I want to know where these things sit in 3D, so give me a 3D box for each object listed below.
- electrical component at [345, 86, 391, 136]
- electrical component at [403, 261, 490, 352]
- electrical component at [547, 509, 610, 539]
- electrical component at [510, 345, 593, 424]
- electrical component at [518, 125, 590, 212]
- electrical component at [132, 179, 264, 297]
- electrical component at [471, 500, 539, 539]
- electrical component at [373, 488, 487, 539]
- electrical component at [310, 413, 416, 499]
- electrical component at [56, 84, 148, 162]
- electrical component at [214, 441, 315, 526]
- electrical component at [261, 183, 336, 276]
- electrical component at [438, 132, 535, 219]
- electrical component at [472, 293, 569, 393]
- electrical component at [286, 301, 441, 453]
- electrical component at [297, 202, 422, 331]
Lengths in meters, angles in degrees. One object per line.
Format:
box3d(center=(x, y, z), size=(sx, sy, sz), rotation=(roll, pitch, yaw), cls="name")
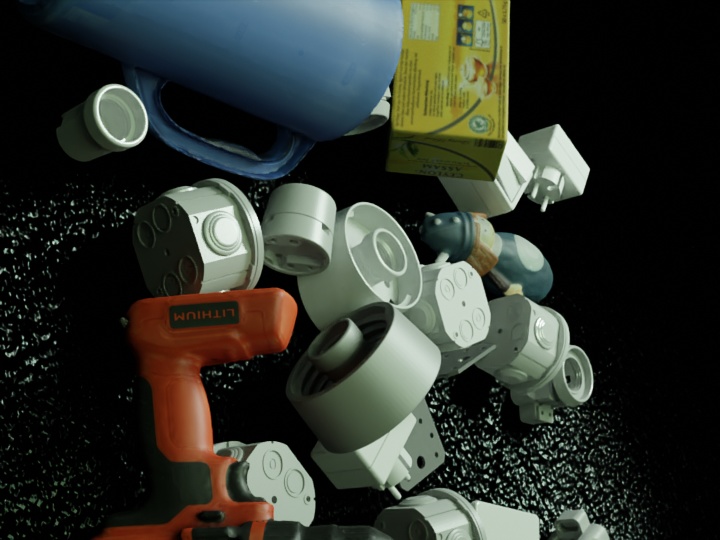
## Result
box3d(center=(-0.008, -0.141, 0.853), size=(0.078, 0.058, 0.057), rotation=(-2, 77, -49), cls="electrical component")
box3d(center=(0.066, 0.032, 0.889), size=(0.080, 0.051, 0.080), rotation=(17, 66, -45), cls="electrical component")
box3d(center=(0.190, 0.262, 0.956), size=(0.057, 0.058, 0.078), rotation=(-29, 100, -52), cls="electrical component")
box3d(center=(0.177, 0.099, 0.990), size=(0.058, 0.057, 0.078), rotation=(19, 65, -45), cls="electrical component")
box3d(center=(0.184, -0.091, 1.064), size=(0.065, 0.047, 0.076), rotation=(48, 47, -28), cls="electrical component")
box3d(center=(-0.104, -0.016, 0.690), size=(0.051, 0.080, 0.080), rotation=(-17, 91, -45), cls="electrical component")
box3d(center=(0.100, 0.237, 0.867), size=(0.100, 0.048, 0.099), rotation=(23, 62, -43), cls="electrical component")
box3d(center=(0.051, 0.206, 0.798), size=(0.051, 0.080, 0.080), rotation=(-3, 81, -44), cls="electrical component")
box3d(center=(0.013, 0.137, 0.800), size=(0.076, 0.047, 0.065), rotation=(54, 44, -23), cls="electrical component")
box3d(center=(-0.162, -0.090, 0.670), size=(0.040, 0.046, 0.040), rotation=(18, 66, -45), cls="electrical component")
box3d(center=(-0.072, 0.150, 0.695), size=(0.080, 0.051, 0.080), rotation=(18, 66, -45), cls="electrical component")
box3d(center=(-0.045, -0.030, 0.780), size=(0.055, 0.055, 0.047), rotation=(36, 50, -37), cls="electrical component")
box3d(center=(0.107, -0.101, 0.969), size=(0.096, 0.061, 0.061), rotation=(55, 44, -22), cls="electrical component")
box3d(center=(0.139, 0.063, 0.942), size=(0.051, 0.080, 0.080), rotation=(30, 57, -34), cls="electrical component")
box3d(center=(-0.004, 0.069, 0.759), size=(0.060, 0.108, 0.108), rotation=(49, 46, -18), cls="electrical component")
box3d(center=(0.000, 0.000, 0.833), size=(0.099, 0.064, 0.099), rotation=(34, 41, -36), cls="electrical component")
